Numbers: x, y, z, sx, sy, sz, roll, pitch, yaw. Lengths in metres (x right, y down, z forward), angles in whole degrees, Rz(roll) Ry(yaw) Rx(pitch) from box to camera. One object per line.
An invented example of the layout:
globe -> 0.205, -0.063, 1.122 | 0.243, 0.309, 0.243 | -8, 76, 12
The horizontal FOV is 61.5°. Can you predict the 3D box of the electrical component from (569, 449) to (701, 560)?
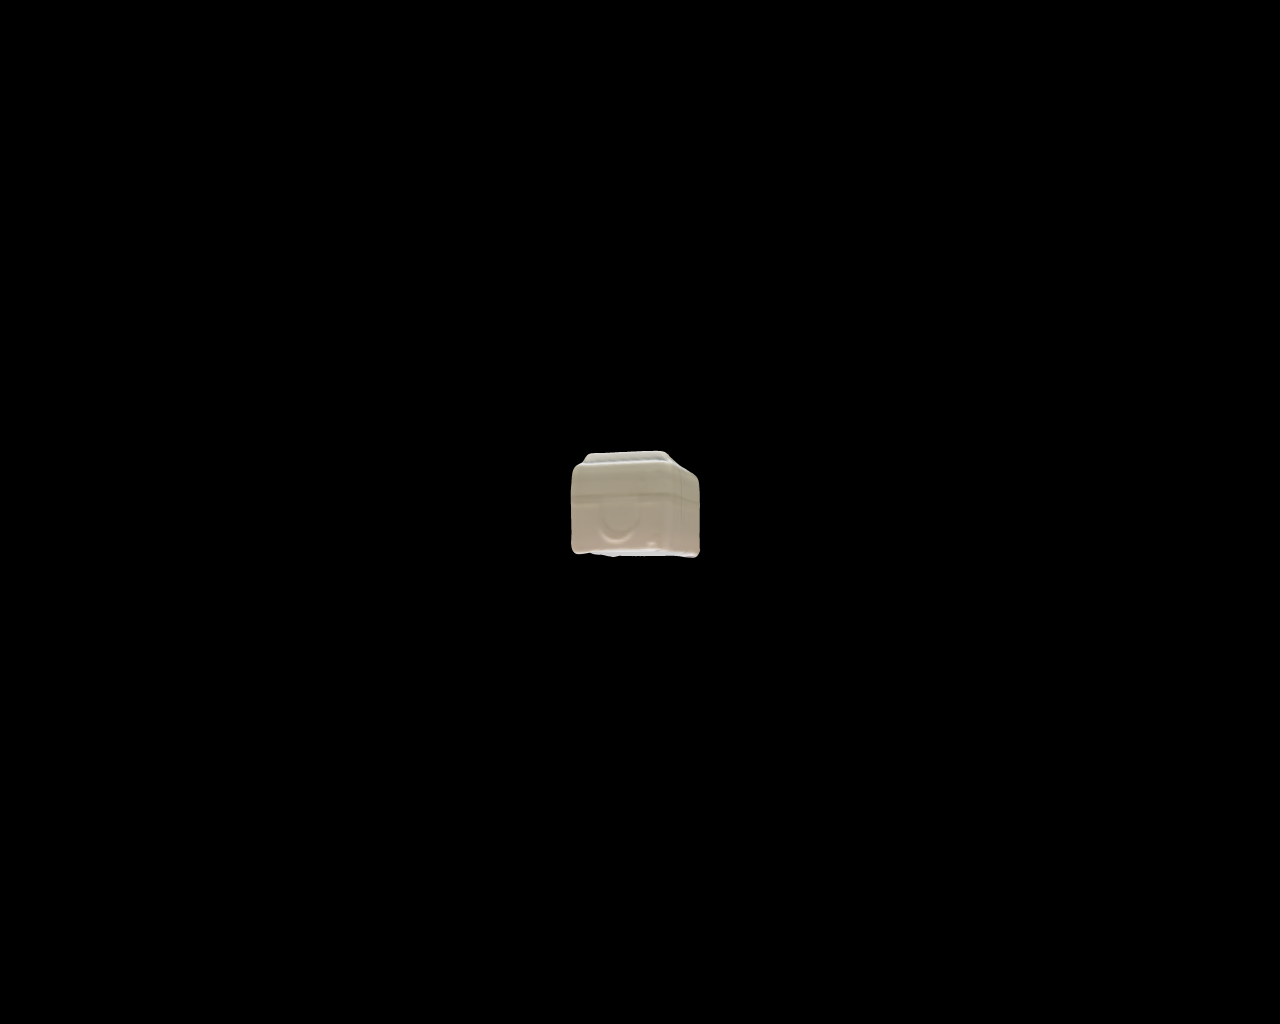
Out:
electrical component -> 0.001, -0.003, 0.650 | 0.062, 0.061, 0.096 | -1, -5, 15
